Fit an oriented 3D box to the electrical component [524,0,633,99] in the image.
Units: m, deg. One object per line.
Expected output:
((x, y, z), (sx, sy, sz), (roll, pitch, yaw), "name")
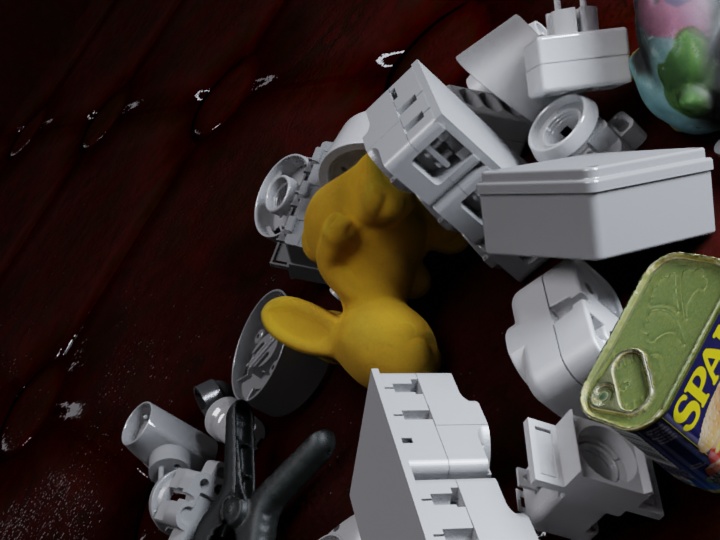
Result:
((0.154, -0.167, 0.775), (0.047, 0.066, 0.076), (-138, 41, -86), "electrical component")

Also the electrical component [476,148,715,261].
((0.150, -0.043, 0.688), (0.109, 0.109, 0.056), (5, 105, 57), "electrical component")

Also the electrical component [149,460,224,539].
((-0.141, 0.198, 0.905), (0.057, 0.058, 0.078), (-4, 55, 51), "electrical component")

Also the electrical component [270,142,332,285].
((-0.030, -0.054, 0.998), (0.079, 0.063, 0.121), (11, 60, 13), "electrical component")

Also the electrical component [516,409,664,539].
((0.123, 0.117, 0.599), (0.042, 0.081, 0.063), (-88, 21, -46), "electrical component")

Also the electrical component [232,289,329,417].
((-0.073, 0.074, 0.932), (0.099, 0.064, 0.099), (-36, 33, 28), "electrical component")

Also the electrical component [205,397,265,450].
((-0.109, 0.137, 0.943), (0.040, 0.040, 0.046), (-57, 35, -7), "electrical component")

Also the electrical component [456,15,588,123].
((0.131, -0.151, 0.848), (0.064, 0.099, 0.099), (-41, 31, 10), "electrical component")

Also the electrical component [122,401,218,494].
((-0.170, 0.166, 0.959), (0.044, 0.077, 0.079), (-41, 32, 20), "electrical component")

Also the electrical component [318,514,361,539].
((-0.004, 0.211, 0.703), (0.077, 0.044, 0.079), (-50, 29, 5), "electrical component")

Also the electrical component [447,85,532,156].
((0.095, -0.104, 0.892), (0.047, 0.066, 0.076), (-106, 30, -56), "electrical component")

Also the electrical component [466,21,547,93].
((0.133, -0.182, 0.934), (0.077, 0.044, 0.079), (-38, 32, 25), "electrical component")

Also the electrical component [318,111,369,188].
((0.024, -0.090, 0.932), (0.108, 0.108, 0.060), (-23, 35, 42), "electrical component")

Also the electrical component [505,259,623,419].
((0.132, 0.045, 0.677), (0.059, 0.054, 0.095), (-37, 32, 26), "electrical component")

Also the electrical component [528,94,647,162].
((0.160, -0.091, 0.782), (0.078, 0.057, 0.058), (-45, 30, 13), "electrical component")

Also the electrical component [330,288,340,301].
((0.000, 0.000, 0.929), (0.062, 0.043, 0.043), (-49, 29, 10), "electrical component")

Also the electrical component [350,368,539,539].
((0.046, 0.155, 0.623), (0.186, 0.060, 0.105), (-109, 24, -56), "electrical component")

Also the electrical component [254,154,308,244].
((-0.060, -0.068, 1.093), (0.099, 0.064, 0.099), (-27, 51, 41), "electrical component")

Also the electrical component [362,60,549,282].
((0.077, -0.068, 0.781), (0.062, 0.150, 0.089), (-42, 31, 18), "electrical component")
